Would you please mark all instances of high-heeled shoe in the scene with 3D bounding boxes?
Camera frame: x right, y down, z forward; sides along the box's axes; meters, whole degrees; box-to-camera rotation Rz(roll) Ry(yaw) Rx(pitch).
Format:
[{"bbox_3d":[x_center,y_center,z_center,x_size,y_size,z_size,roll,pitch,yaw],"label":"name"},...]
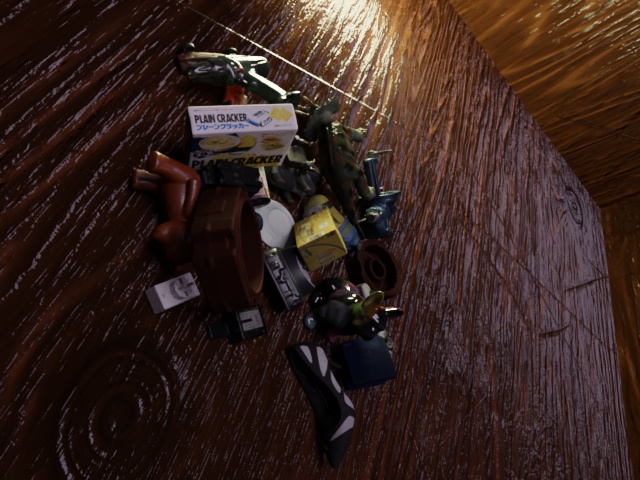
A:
[{"bbox_3d":[-0.006,0.337,1.127,0.145,0.086,0.249,25,48,-33],"label":"high-heeled shoe"}]

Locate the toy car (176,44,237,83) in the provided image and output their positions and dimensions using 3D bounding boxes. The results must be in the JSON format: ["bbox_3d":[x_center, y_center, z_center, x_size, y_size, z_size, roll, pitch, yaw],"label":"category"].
[{"bbox_3d":[-0.252,-0.423,1.291,0.202,0.053,0.089,-15,85,-51],"label":"toy car"}]

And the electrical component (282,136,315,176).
[{"bbox_3d":[-0.056,-0.206,1.292,0.078,0.045,0.102,11,51,-41],"label":"electrical component"}]

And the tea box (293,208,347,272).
[{"bbox_3d":[-0.003,-0.004,1.232,0.068,0.098,0.170,63,6,-19],"label":"tea box"}]

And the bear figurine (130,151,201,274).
[{"bbox_3d":[-0.284,-0.045,1.006,0.132,0.120,0.196,17,63,-37],"label":"bear figurine"}]

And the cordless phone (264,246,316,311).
[{"bbox_3d":[-0.115,0.100,1.151,0.184,0.089,0.146,-26,90,-39],"label":"cordless phone"}]

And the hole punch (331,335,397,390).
[{"bbox_3d":[0.107,0.280,1.234,0.142,0.092,0.116,-10,77,-10],"label":"hole punch"}]

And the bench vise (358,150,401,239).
[{"bbox_3d":[0.153,-0.128,1.499,0.223,0.129,0.240,-21,103,-58],"label":"bench vise"}]

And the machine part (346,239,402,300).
[{"bbox_3d":[0.144,0.082,1.442,0.179,0.056,0.179,24,53,-36],"label":"machine part"}]

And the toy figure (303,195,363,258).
[{"bbox_3d":[0.031,-0.036,1.364,0.180,0.082,0.089,41,17,-14],"label":"toy figure"}]

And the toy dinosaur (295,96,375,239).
[{"bbox_3d":[0.044,-0.212,1.396,0.192,0.131,0.405,20,48,-48],"label":"toy dinosaur"}]

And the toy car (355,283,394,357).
[{"bbox_3d":[0.122,0.208,1.336,0.056,0.073,0.201,-2,71,-51],"label":"toy car"}]

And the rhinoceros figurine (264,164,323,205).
[{"bbox_3d":[-0.072,-0.150,1.328,0.190,0.073,0.112,5,54,-44],"label":"rhinoceros figurine"}]

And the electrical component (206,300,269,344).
[{"bbox_3d":[-0.165,0.166,1.070,0.119,0.048,0.075,0,69,-49],"label":"electrical component"}]

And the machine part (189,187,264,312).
[{"bbox_3d":[-0.165,0.017,1.004,0.201,0.087,0.201,-90,173,-51],"label":"machine part"}]

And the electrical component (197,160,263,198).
[{"bbox_3d":[-0.205,-0.112,1.124,0.134,0.115,0.058,4,63,-47],"label":"electrical component"}]

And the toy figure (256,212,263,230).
[{"bbox_3d":[-0.193,-0.039,1.142,0.154,0.064,0.057,3,106,-42],"label":"toy figure"}]

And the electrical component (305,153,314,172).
[{"bbox_3d":[-0.050,-0.207,1.413,0.094,0.021,0.063,18,57,-40],"label":"electrical component"}]

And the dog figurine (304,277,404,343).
[{"bbox_3d":[0.083,0.148,1.216,0.108,0.219,0.191,44,44,-27],"label":"dog figurine"}]

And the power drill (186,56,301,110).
[{"bbox_3d":[-0.162,-0.348,1.229,0.207,0.086,0.232,33,36,15],"label":"power drill"}]
